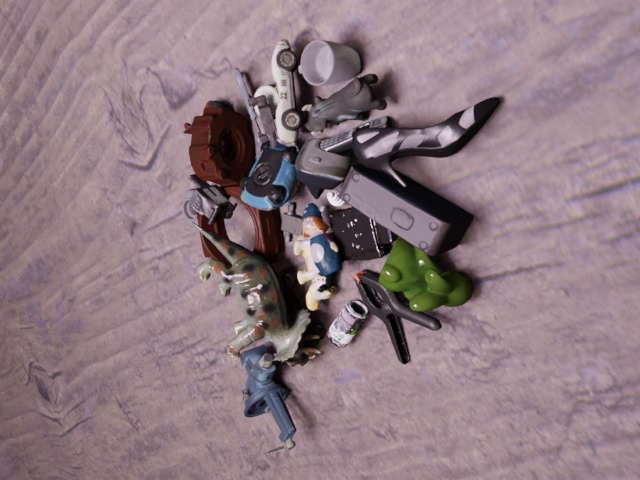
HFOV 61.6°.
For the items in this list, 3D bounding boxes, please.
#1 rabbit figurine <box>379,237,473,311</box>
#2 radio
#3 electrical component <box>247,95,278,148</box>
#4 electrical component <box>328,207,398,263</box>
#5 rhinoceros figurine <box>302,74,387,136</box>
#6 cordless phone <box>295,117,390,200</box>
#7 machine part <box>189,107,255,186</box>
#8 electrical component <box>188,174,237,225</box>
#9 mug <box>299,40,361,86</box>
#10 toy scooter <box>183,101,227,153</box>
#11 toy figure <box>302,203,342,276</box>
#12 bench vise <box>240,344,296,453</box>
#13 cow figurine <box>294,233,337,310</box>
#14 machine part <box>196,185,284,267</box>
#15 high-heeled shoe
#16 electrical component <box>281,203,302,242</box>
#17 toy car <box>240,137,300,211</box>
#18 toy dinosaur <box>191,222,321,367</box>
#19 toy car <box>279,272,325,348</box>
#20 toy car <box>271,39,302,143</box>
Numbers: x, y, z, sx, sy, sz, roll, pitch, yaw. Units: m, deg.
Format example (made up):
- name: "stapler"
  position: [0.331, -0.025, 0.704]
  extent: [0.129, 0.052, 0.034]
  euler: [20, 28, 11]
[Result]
- name: "rabbit figurine"
  position: [0.206, 0.067, 1.002]
  extent: [0.170, 0.159, 0.121]
  euler: [23, 105, 10]
- name: "radio"
  position: [0.155, -0.063, 0.996]
  extent: [0.230, 0.131, 0.073]
  euler: [33, 117, 23]
- name: "electrical component"
  position: [-0.117, -0.245, 1.108]
  extent: [0.045, 0.078, 0.102]
  euler: [-15, 116, 0]
- name: "electrical component"
  position: [0.092, -0.018, 1.097]
  extent: [0.134, 0.058, 0.114]
  euler: [-12, 98, 36]
- name: "rhinoceros figurine"
  position: [0.041, -0.253, 1.034]
  extent: [0.190, 0.112, 0.073]
  euler: [-12, 101, 55]
- name: "cordless phone"
  position: [0.051, -0.169, 1.038]
  extent: [0.184, 0.147, 0.088]
  euler: [-22, 117, 26]
- name: "machine part"
  position: [-0.211, -0.203, 1.179]
  extent: [0.056, 0.179, 0.179]
  euler: [0, 102, 30]
- name: "electrical component"
  position: [-0.251, -0.092, 1.191]
  extent: [0.119, 0.075, 0.047]
  euler: [39, 121, 14]
- name: "mug"
  position: [0.020, -0.332, 1.032]
  extent: [0.110, 0.107, 0.080]
  euler: [-6, 96, 45]
- name: "toy scooter"
  position: [-0.268, -0.232, 1.271]
  extent: [0.135, 0.075, 0.183]
  euler: [1, 100, 33]
- name: "toy figure"
  position: [0.000, -0.004, 1.103]
  extent: [0.064, 0.058, 0.154]
  euler: [-24, 82, 12]
- name: "bench vise"
  position: [-0.115, 0.378, 1.287]
  extent: [0.241, 0.129, 0.223]
  euler: [57, 135, 30]
- name: "cow figurine"
  position: [0.002, 0.069, 1.173]
  extent: [0.098, 0.068, 0.167]
  euler: [-8, 100, 12]
- name: "machine part"
  position: [-0.192, -0.030, 1.265]
  extent: [0.202, 0.087, 0.200]
  euler: [-1, 102, 35]
- name: "high-heeled shoe"
  position: [0.180, -0.204, 0.956]
  extent: [0.249, 0.086, 0.145]
  euler: [-40, 78, 10]
- name: "electrical component"
  position: [-0.056, -0.035, 1.212]
  extent: [0.063, 0.021, 0.093]
  euler: [17, 110, 29]
- name: "toy car"
  position: [-0.093, -0.133, 1.159]
  extent: [0.109, 0.102, 0.161]
  euler: [21, 85, 30]
- name: "toy dinosaur"
  position: [-0.138, 0.116, 1.173]
  extent: [0.192, 0.131, 0.404]
  euler: [-23, 93, 11]
- name: "toy car"
  position: [-0.065, 0.164, 1.251]
  extent: [0.089, 0.053, 0.202]
  euler: [-31, 88, 31]
- name: "toy car"
  position: [-0.068, -0.296, 1.077]
  extent: [0.056, 0.073, 0.201]
  euler: [-5, 102, 1]
